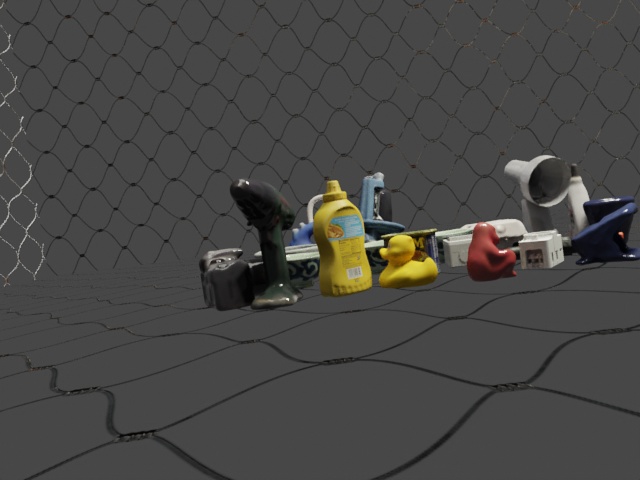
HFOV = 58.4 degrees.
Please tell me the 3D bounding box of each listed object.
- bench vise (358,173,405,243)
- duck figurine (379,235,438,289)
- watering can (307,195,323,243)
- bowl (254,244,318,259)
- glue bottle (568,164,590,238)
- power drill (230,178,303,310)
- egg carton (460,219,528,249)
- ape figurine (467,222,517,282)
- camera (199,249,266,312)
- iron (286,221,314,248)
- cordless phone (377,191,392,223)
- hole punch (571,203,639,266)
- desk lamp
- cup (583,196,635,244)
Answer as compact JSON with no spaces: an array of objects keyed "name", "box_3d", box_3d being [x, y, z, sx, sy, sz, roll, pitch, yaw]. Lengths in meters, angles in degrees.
[{"name":"bench vise","box_3d":[0.115,-0.043,1.308,0.121,0.220,0.208,-6,3,34]},{"name":"duck figurine","box_3d":[0.145,0.034,0.966,0.104,0.086,0.078,-6,3,38]},{"name":"watering can","box_3d":[0.019,-0.026,1.544,0.101,0.194,0.172,-8,3,-16]},{"name":"bowl","box_3d":[-0.061,0.055,1.302,0.167,0.075,0.167,-8,2,1]},{"name":"glue bottle","box_3d":[0.538,-0.073,1.192,0.037,0.173,0.078,-7,3,9]},{"name":"power drill","box_3d":[-0.085,0.005,0.945,0.075,0.208,0.230,-7,2,10]},{"name":"egg carton","box_3d":[0.402,-0.008,1.346,0.150,0.069,0.107,-8,2,-10]},{"name":"ape figurine","box_3d":[0.264,0.017,0.903,0.076,0.092,0.077,-9,3,-17]},{"name":"camera","box_3d":[-0.141,0.063,1.031,0.137,0.101,0.143,-9,3,-20]},{"name":"iron","box_3d":[0.013,0.005,1.443,0.258,0.141,0.119,-7,2,8]},{"name":"cordless phone","box_3d":[0.166,-0.045,1.621,0.093,0.185,0.148,-6,3,34]},{"name":"hole punch","box_3d":[0.457,-0.009,0.915,0.100,0.091,0.109,-6,3,34]},{"name":"desk lamp","box_3d":[0.533,-0.103,1.445,0.118,0.213,0.203,-8,2,-13]},{"name":"cup","box_3d":[0.568,-0.035,1.134,0.091,0.095,0.118,-8,2,4]}]
